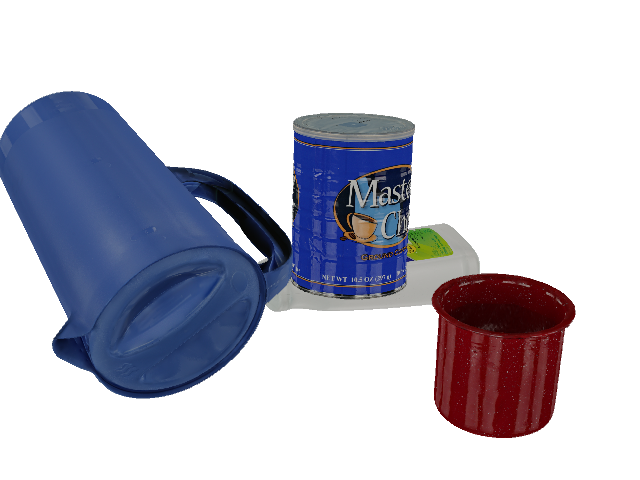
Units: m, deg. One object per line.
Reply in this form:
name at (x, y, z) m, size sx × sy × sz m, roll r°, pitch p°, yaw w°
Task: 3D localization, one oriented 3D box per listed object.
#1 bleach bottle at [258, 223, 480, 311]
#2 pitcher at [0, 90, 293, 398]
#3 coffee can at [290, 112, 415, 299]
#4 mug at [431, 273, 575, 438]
bleach bottle at (0.035, 0.039, 1.136) m, size 0.250 × 0.068 × 0.103 m, roll -8°, pitch 30°, yaw -17°
pitcher at (-0.143, -0.012, 0.798) m, size 0.149 × 0.145 × 0.243 m, roll 28°, pitch 16°, yaw -49°
coffee can at (0.026, -0.032, 0.914) m, size 0.103 × 0.140 × 0.103 m, roll 1°, pitch 16°, yaw -1°
mug at (0.118, 0.073, 0.723) m, size 0.093 × 0.081 × 0.117 m, roll 1°, pitch 23°, yaw -1°
